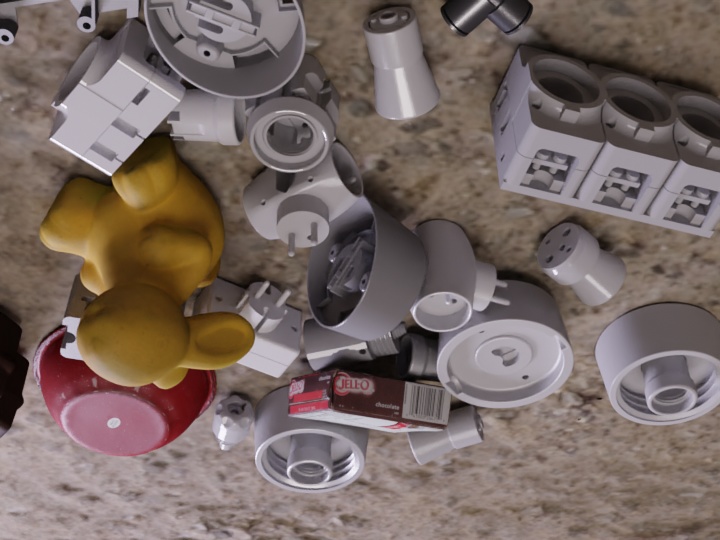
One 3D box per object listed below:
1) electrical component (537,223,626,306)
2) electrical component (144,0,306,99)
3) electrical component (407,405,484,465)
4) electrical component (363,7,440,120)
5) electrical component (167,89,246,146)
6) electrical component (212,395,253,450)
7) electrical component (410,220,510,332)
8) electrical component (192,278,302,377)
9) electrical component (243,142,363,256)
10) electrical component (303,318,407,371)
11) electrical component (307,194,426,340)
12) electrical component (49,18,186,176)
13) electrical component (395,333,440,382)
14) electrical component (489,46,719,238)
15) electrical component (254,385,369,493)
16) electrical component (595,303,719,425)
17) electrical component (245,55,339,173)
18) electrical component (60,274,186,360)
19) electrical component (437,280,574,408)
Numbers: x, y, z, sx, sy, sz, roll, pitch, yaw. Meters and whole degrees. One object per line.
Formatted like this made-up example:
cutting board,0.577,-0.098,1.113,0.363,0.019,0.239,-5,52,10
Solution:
electrical component,0.169,-0.005,0.822,0.055,0.045,0.045,34,126,-28
electrical component,-0.081,-0.160,0.656,0.099,0.064,0.099,0,135,0
electrical component,0.080,0.147,0.977,0.065,0.044,0.044,-19,132,12
electrical component,0.025,-0.136,0.696,0.044,0.044,0.065,-9,129,9
electrical component,-0.104,-0.105,0.729,0.046,0.040,0.040,2,135,7
electrical component,-0.118,0.143,0.978,0.035,0.035,0.061,10,136,-10
electrical component,0.077,0.008,0.813,0.079,0.077,0.043,15,133,-15
electrical component,-0.083,0.035,0.862,0.083,0.047,0.075,23,130,-21
electrical component,-0.040,-0.043,0.761,0.077,0.079,0.043,-24,134,22
electrical component,-0.002,0.054,0.882,0.081,0.043,0.043,-12,133,12
electrical component,0.000,0.000,0.793,0.064,0.099,0.099,28,129,-33
electrical component,-0.162,-0.116,0.710,0.056,0.050,0.089,32,126,-28
electrical component,0.058,0.076,0.907,0.046,0.040,0.040,10,134,-18
electrical component,0.169,-0.088,0.707,0.150,0.089,0.061,12,134,-11
electrical component,-0.044,0.160,0.975,0.108,0.060,0.108,0,135,0
electrical component,0.256,0.086,0.899,0.108,0.060,0.108,0,135,0
electrical component,-0.046,-0.103,0.718,0.058,0.057,0.078,-19,132,18
electrical component,-0.188,0.040,0.861,0.089,0.055,0.050,10,134,-9
electrical component,0.115,0.055,0.870,0.108,0.060,0.108,0,135,0
